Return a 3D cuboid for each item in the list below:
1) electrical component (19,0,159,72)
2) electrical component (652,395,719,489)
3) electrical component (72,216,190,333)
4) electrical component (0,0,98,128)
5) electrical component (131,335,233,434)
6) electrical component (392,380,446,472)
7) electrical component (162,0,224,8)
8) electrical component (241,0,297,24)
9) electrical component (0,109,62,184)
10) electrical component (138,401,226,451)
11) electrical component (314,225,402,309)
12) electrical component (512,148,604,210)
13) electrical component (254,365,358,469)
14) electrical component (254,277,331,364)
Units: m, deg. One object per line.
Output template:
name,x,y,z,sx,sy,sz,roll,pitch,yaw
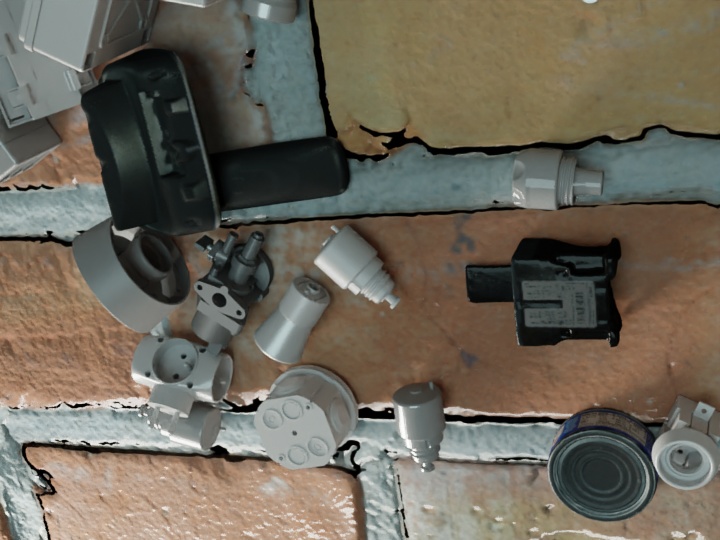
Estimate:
electrical component,-0.188,-0.212,0.784,0.056,0.108,0.108,25,118,6
electrical component,0.243,0.130,0.799,0.048,0.055,0.066,24,118,10
electrical component,-0.189,0.002,0.885,0.064,0.099,0.099,-33,98,22
electrical component,-0.261,-0.181,0.842,0.079,0.063,0.121,-23,107,-15
electrical component,-0.160,0.102,0.930,0.077,0.079,0.044,12,160,15
electrical component,0.050,0.129,0.879,0.040,0.040,0.078,-1,112,21
electrical component,-0.111,-0.233,0.759,0.047,0.083,0.075,13,116,14
electrical component,-0.062,-0.206,0.779,0.040,0.040,0.046,19,112,12
electrical component,-0.301,-0.117,0.891,0.047,0.065,0.076,-30,99,28
electrical component,-0.161,0.135,0.961,0.078,0.040,0.040,12,116,16
electrical component,0.000,0.000,0.843,0.078,0.040,0.040,42,120,-1
electrical component,0.141,-0.063,0.761,0.062,0.043,0.043,6,114,17
electrical component,-0.046,0.125,0.908,0.080,0.051,0.080,8,114,17
electrical component,-0.053,0.038,0.880,0.044,0.044,0.065,34,114,4
